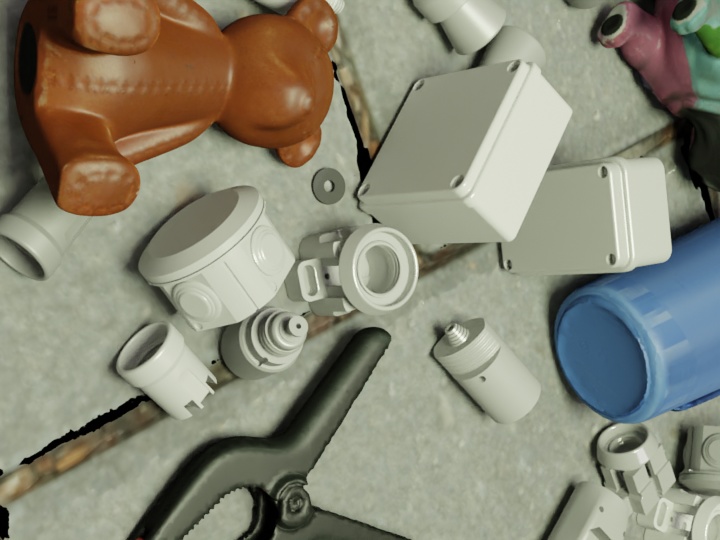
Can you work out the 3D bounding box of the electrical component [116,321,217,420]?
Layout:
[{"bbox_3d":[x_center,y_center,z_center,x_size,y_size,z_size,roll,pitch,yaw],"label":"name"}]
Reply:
[{"bbox_3d":[-0.110,0.058,0.616,0.046,0.040,0.040,51,61,-30],"label":"electrical component"}]

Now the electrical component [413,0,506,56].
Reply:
[{"bbox_3d":[0.068,-0.184,0.749,0.055,0.045,0.045,42,66,-27],"label":"electrical component"}]

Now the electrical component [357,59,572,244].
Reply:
[{"bbox_3d":[0.068,-0.075,0.707,0.056,0.109,0.108,40,67,-32],"label":"electrical component"}]

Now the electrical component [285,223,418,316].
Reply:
[{"bbox_3d":[0.000,0.000,0.686,0.078,0.057,0.058,-15,97,-36],"label":"electrical component"}]

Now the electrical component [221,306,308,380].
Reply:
[{"bbox_3d":[-0.053,0.041,0.637,0.040,0.078,0.040,8,72,-27],"label":"electrical component"}]

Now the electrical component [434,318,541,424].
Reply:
[{"bbox_3d":[0.087,0.066,0.755,0.081,0.043,0.043,47,63,-25],"label":"electrical component"}]

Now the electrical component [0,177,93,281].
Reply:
[{"bbox_3d":[-0.169,-0.024,0.575,0.040,0.040,0.046,48,57,-25],"label":"electrical component"}]

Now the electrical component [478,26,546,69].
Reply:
[{"bbox_3d":[0.099,-0.137,0.773,0.044,0.044,0.065,45,69,-26],"label":"electrical component"}]

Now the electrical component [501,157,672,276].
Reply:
[{"bbox_3d":[0.157,-0.037,0.767,0.057,0.113,0.078,-8,93,-39],"label":"electrical component"}]

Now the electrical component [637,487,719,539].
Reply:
[{"bbox_3d":[0.275,0.211,0.879,0.078,0.057,0.058,31,71,-31],"label":"electrical component"}]

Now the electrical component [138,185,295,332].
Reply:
[{"bbox_3d":[-0.081,-0.007,0.614,0.080,0.080,0.051,-48,120,-27],"label":"electrical component"}]

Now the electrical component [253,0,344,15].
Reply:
[{"bbox_3d":[-0.044,-0.181,0.668,0.081,0.043,0.043,21,76,-34],"label":"electrical component"}]

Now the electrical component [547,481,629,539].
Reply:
[{"bbox_3d":[0.177,0.215,0.816,0.079,0.043,0.077,47,63,-25],"label":"electrical component"}]

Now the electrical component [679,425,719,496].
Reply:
[{"bbox_3d":[0.308,0.161,0.892,0.080,0.080,0.051,21,71,-34],"label":"electrical component"}]

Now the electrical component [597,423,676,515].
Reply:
[{"bbox_3d":[0.215,0.153,0.845,0.066,0.048,0.055,-38,117,-31],"label":"electrical component"}]
